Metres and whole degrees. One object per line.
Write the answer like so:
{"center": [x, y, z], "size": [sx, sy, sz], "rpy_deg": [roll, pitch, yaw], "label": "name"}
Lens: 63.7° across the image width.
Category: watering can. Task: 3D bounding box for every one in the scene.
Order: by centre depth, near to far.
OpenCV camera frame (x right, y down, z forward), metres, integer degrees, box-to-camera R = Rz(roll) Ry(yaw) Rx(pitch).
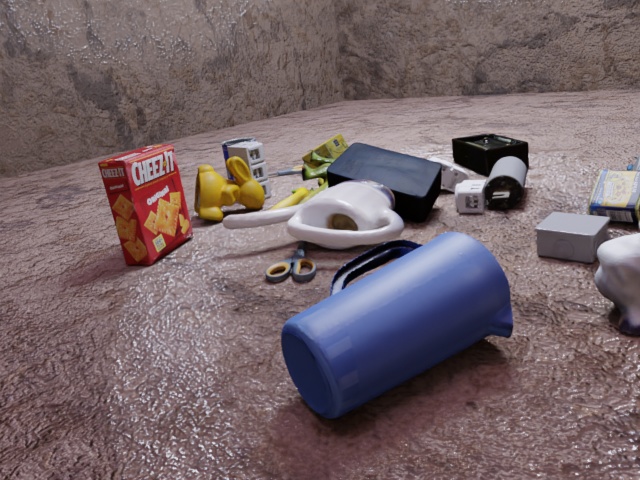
{"center": [0.003, -0.050, 1.003], "size": [0.348, 0.102, 0.228], "rpy_deg": [7, 23, 25], "label": "watering can"}

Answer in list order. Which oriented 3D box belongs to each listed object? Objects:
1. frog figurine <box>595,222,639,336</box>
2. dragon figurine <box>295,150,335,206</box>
{"center": [0.398, 0.016, 0.600], "size": [0.137, 0.157, 0.124], "rpy_deg": [-1, 19, 19], "label": "frog figurine"}
{"center": [0.085, -0.137, 1.253], "size": [0.243, 0.119, 0.419], "rpy_deg": [4, 30, 8], "label": "dragon figurine"}
